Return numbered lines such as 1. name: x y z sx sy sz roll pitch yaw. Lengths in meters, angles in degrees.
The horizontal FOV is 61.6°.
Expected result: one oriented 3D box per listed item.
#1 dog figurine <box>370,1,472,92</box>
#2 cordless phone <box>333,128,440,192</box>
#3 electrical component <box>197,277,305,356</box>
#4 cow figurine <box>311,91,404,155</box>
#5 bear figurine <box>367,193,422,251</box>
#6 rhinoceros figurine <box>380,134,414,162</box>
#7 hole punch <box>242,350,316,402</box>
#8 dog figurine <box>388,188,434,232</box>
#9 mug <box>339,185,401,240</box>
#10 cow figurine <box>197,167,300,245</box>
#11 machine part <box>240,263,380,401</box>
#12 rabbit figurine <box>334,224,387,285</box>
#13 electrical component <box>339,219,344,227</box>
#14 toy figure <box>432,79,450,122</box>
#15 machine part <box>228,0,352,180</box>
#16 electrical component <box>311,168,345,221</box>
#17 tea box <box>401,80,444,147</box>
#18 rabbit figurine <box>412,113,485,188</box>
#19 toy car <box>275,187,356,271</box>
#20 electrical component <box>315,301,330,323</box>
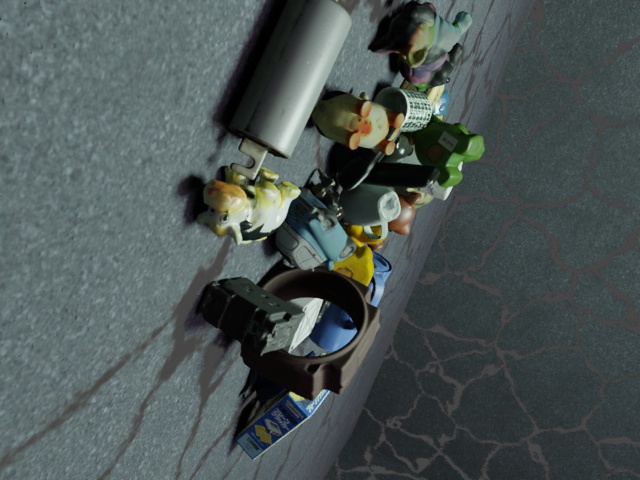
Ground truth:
1. dog figurine: 0.169 -0.331 0.950 0.219 0.109 0.191 -43 156 -42
2. cordless phone: 0.129 -0.143 0.933 0.146 0.184 0.088 -51 138 -37
3. electrical component: -0.090 0.103 0.757 0.058 0.115 0.134 -62 164 7
4. cow figurine: 0.060 -0.183 0.835 0.195 0.127 0.085 -7 121 -54
5. bear figurine: 0.158 -0.044 1.170 0.120 0.131 0.196 -37 -162 -12
6. rhinoceros figurine: 0.117 -0.130 1.083 0.190 0.073 0.112 -57 -179 21
7. hole punch: -0.079 0.260 1.070 0.142 0.092 0.115 -40 154 -62
8. dog figurine: 0.209 -0.088 1.311 0.121 0.173 0.190 -37 143 -36
9. mug: 0.095 -0.051 0.971 0.081 0.107 0.109 -18 103 -27
10. cow figurine: -0.094 -0.034 0.642 0.098 0.068 0.167 -64 164 18
11. machine part: -0.019 0.137 0.870 0.201 0.202 0.087 -51 154 -37
12. rabbit figurine: 0.052 0.017 1.082 0.162 0.122 0.173 -58 -169 25
13. electrical component: -0.002 -0.003 0.987 0.119 0.048 0.074 -55 162 -35
14. toy figure: 0.259 -0.304 1.295 0.089 0.082 0.180 -106 -159 -61
15. machine part: -0.032 -0.180 0.594 0.243 0.079 0.079 -66 163 0
16. electrical component: 0.014 -0.073 0.912 0.045 0.078 0.102 -43 158 -2
17. tea box: 0.206 -0.295 1.167 0.169 0.068 0.098 -59 162 -14
18. rabbit figurine: 0.269 -0.190 1.122 0.170 0.159 0.121 -13 131 -49
19. toy car: -0.018 -0.005 0.854 0.103 0.109 0.161 -45 153 -3
20. electrical component: -0.009 0.121 1.116 0.094 0.063 0.021 -69 163 8
